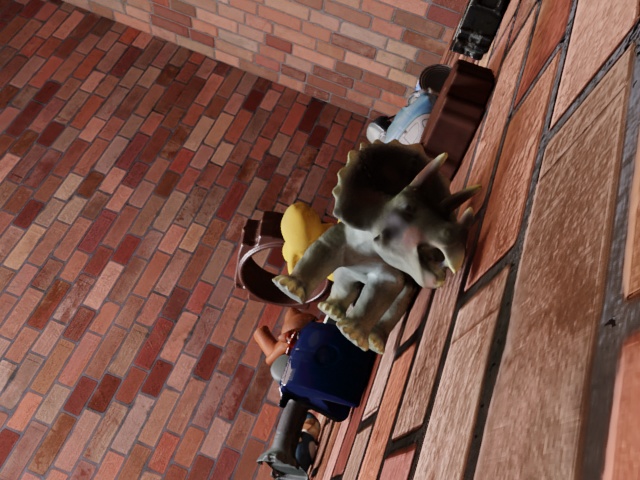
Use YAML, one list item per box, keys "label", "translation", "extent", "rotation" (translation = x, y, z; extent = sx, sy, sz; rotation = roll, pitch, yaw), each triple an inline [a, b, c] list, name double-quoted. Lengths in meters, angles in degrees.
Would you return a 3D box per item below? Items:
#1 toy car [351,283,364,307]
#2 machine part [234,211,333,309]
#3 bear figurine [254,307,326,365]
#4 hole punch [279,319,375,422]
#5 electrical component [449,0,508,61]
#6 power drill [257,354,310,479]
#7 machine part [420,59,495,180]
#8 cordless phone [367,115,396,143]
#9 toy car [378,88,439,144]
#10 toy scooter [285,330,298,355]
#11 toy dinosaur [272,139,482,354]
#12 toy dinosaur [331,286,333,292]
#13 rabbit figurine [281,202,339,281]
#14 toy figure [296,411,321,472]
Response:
- label: "toy car"
  translation: [0.084, 0.027, 0.820]
  extent: [0.053, 0.089, 0.202]
  rotation: [-10, 46, 42]
- label: "machine part"
  translation: [-0.068, 0.047, 1.095]
  extent: [0.087, 0.201, 0.201]
  rotation: [-86, 9, -48]
- label: "bear figurine"
  translation: [-0.053, 0.180, 1.044]
  extent: [0.195, 0.120, 0.132]
  rotation: [100, 147, -52]
- label: "hole punch"
  translation: [0.014, 0.177, 0.752]
  extent: [0.142, 0.116, 0.092]
  rotation: [-67, 5, -33]
- label: "electrical component"
  translation: [0.264, -0.361, 0.892]
  extent: [0.134, 0.058, 0.114]
  rotation: [-61, -6, -66]
- label: "power drill"
  translation: [-0.033, 0.326, 0.976]
  extent: [0.231, 0.086, 0.207]
  rotation: [64, -142, -45]
- label: "machine part"
  translation: [0.172, -0.154, 0.720]
  extent: [0.179, 0.056, 0.179]
  rotation: [22, -89, -87]
- label: "cordless phone"
  translation: [0.134, -0.149, 1.098]
  extent: [0.089, 0.147, 0.184]
  rotation: [-35, -15, -49]
- label: "toy car"
  translation: [0.170, -0.163, 0.897]
  extent: [0.161, 0.109, 0.103]
  rotation: [-56, 27, 36]
- label: "toy scooter"
  translation: [-0.002, 0.197, 0.881]
  extent: [0.184, 0.135, 0.075]
  rotation: [-59, -8, -78]
- label: "toy dinosaur"
  translation: [0.070, 0.016, 0.587]
  extent: [0.192, 0.131, 0.404]
  rotation: [-52, -11, -2]
- label: "toy dinosaur"
  translation: [0.073, 0.090, 1.096]
  extent: [0.199, 0.105, 0.470]
  rotation: [-70, -4, -64]
- label: "rabbit figurine"
  translation: [-0.002, -0.003, 0.945]
  extent: [0.162, 0.173, 0.122]
  rotation: [-46, 38, 21]
- label: "toy figure"
  translation: [-0.031, 0.399, 1.066]
  extent: [0.154, 0.058, 0.064]
  rotation: [-59, -11, -61]
